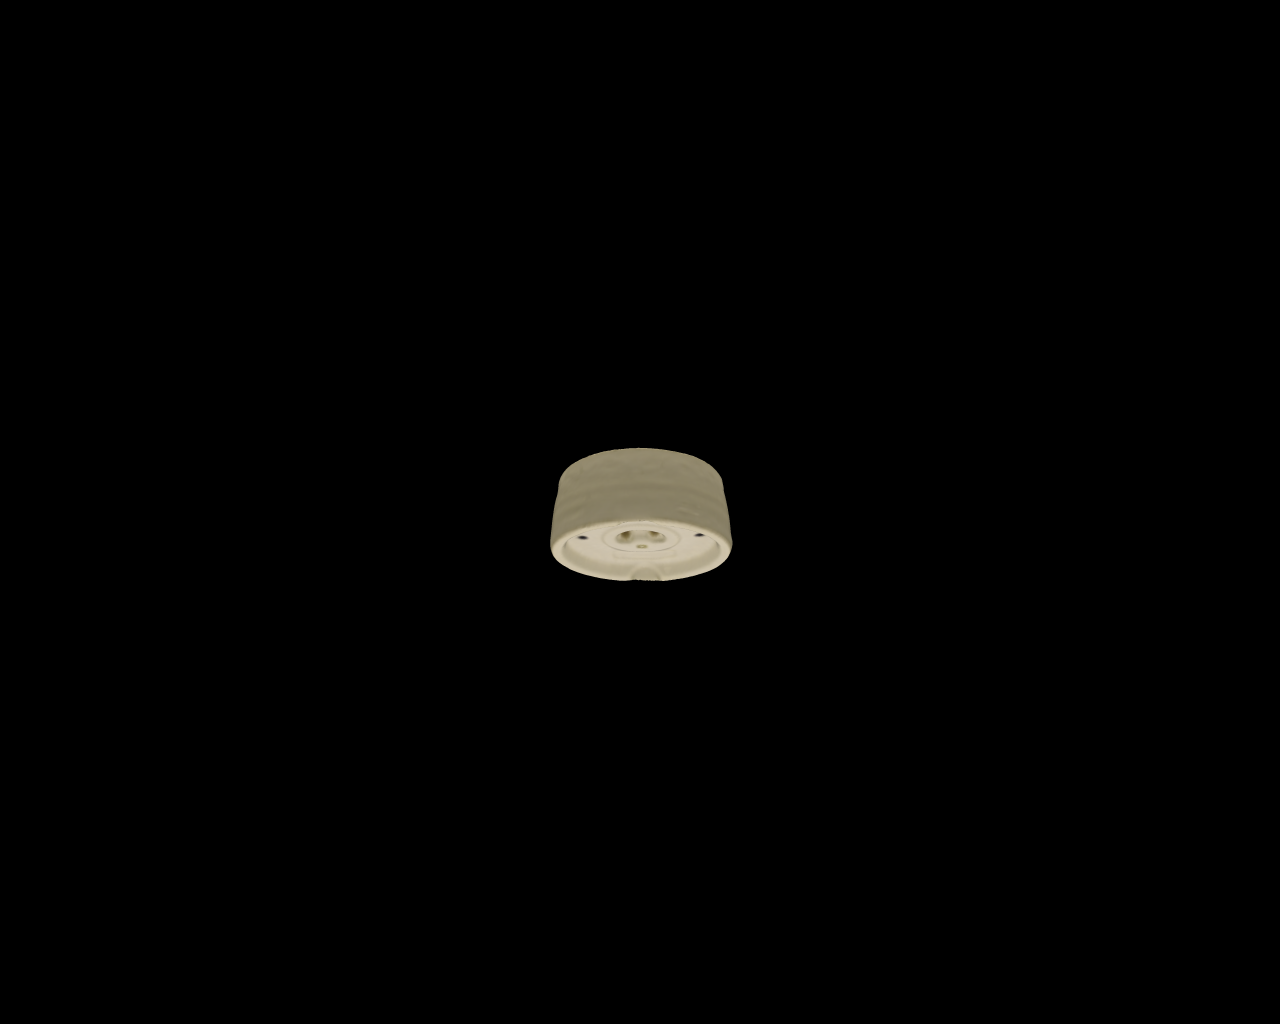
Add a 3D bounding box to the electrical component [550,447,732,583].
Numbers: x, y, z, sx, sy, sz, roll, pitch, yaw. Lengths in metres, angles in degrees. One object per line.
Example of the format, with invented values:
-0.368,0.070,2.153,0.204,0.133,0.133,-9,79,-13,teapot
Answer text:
0.001,-0.003,0.650,0.108,0.060,0.108,0,-22,0,electrical component
